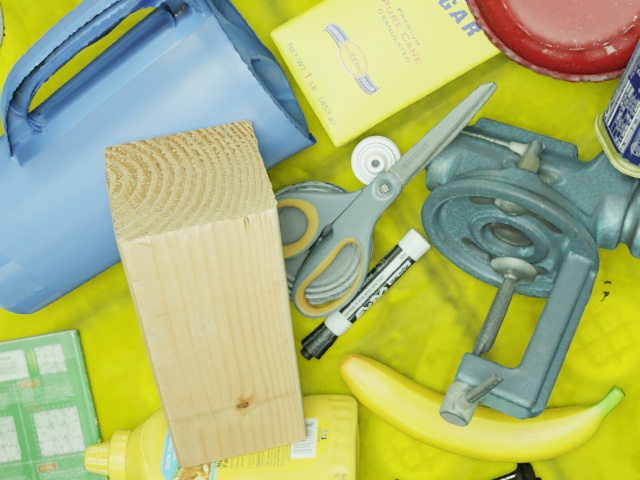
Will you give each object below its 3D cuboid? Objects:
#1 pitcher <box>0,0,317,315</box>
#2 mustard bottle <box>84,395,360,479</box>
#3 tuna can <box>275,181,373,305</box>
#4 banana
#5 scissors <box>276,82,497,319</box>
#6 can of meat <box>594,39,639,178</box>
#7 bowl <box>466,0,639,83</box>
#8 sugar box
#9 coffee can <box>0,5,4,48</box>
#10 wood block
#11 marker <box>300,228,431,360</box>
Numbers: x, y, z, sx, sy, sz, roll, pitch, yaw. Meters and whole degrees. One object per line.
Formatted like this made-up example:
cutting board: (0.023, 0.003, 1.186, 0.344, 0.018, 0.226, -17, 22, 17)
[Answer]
pitcher: (-0.138, -0.061, 0.704, 0.243, 0.145, 0.149, -34, 96, 10)
mustard bottle: (-0.069, 0.153, 0.744, 0.191, 0.096, 0.058, 0, 134, 5)
tuna can: (-0.005, 0.001, 0.752, 0.086, 0.033, 0.086, 0, 96, 4)
banana: (0.109, 0.122, 0.754, 0.198, 0.037, 0.070, 6, 101, 3)
scissors: (0.023, -0.039, 0.695, 0.096, 0.016, 0.202, 33, 113, 9)
can of meat: (0.228, -0.089, 0.638, 0.102, 0.084, 0.057, -8, 56, -12)
bowl: (0.156, -0.165, 0.639, 0.162, 0.055, 0.162, 9, 117, 17)
sugar box: (0.065, -0.146, 0.726, 0.176, 0.048, 0.093, -31, 94, 8)
coffee can: (-0.283, -0.148, 0.702, 0.103, 0.140, 0.103, 0, 96, 4)
wood block: (-0.068, 0.039, 0.670, 0.090, 0.090, 0.206, -12, 133, -7)
marker: (0.031, 0.041, 0.761, 0.020, 0.020, 0.121, 44, 97, -1)
